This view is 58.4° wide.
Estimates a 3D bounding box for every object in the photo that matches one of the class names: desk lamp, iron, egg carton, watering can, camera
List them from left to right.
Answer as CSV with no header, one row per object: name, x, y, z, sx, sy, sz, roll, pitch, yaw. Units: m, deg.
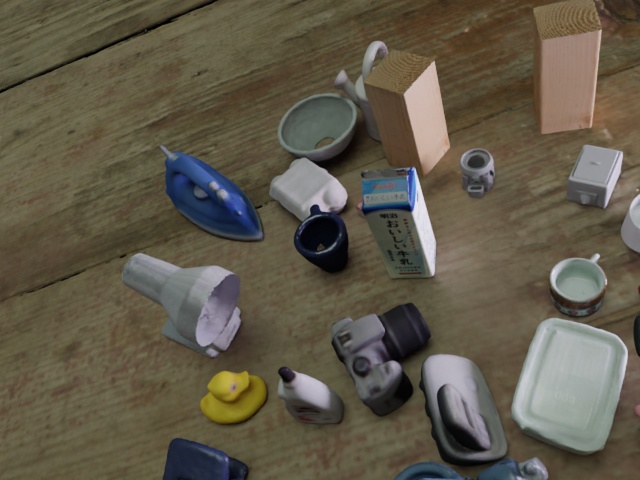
desk lamp,-0.210,0.106,0.922,0.202,0.214,0.118,15,62,29
iron,-0.217,-0.097,1.117,0.257,0.142,0.119,32,72,35
egg carton,-0.022,-0.089,1.084,0.107,0.070,0.149,-43,52,-12
watering can,0.110,-0.288,1.097,0.172,0.194,0.101,-6,54,17
camera,0.097,0.157,0.841,0.137,0.101,0.143,-29,51,-1

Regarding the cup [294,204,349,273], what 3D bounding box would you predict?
cup,0.009,0.004,0.989,0.091,0.095,0.117,-19,51,7

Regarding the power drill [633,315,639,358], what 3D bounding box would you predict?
power drill,0.478,0.128,0.648,0.229,0.209,0.075,-4,55,19

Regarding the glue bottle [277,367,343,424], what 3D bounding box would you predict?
glue bottle,-0.024,0.214,0.800,0.078,0.173,0.037,-7,54,16

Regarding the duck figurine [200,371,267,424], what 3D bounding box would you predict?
duck figurine,-0.143,0.236,0.886,0.104,0.086,0.077,-23,51,4

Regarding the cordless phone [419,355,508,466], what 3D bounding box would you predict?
cordless phone,0.173,0.199,0.728,0.094,0.185,0.147,-20,51,7

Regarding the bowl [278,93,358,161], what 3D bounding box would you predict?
bowl,0.003,-0.216,1.162,0.167,0.075,0.167,-10,53,14

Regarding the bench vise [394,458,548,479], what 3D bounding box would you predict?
bench vise,0.148,0.287,0.651,0.207,0.220,0.121,-40,52,-9

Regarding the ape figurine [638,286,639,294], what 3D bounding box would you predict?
ape figurine,0.476,0.054,0.777,0.077,0.092,0.076,-11,53,14

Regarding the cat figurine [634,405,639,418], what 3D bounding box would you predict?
cat figurine,0.435,0.215,0.660,0.127,0.118,0.067,22,66,32

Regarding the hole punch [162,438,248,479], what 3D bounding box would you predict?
hole punch,-0.171,0.346,0.814,0.108,0.091,0.101,7,59,25
